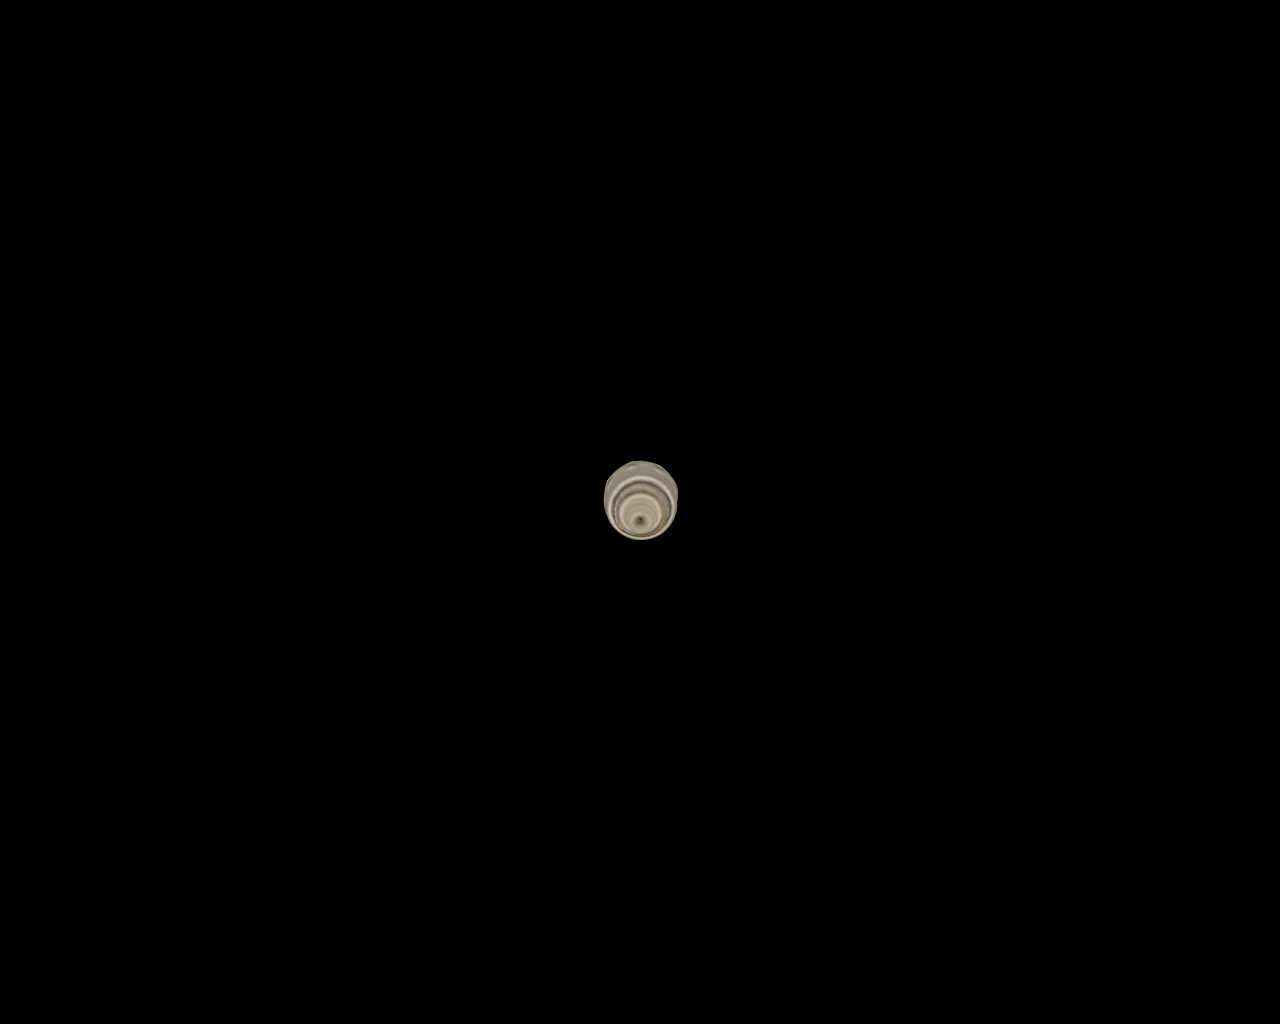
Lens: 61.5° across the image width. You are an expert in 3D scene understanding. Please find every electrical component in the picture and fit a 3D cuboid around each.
[{"bbox_3d":[0.001,-0.003,0.650,0.048,0.048,0.062,0,16,0],"label":"electrical component"}]
